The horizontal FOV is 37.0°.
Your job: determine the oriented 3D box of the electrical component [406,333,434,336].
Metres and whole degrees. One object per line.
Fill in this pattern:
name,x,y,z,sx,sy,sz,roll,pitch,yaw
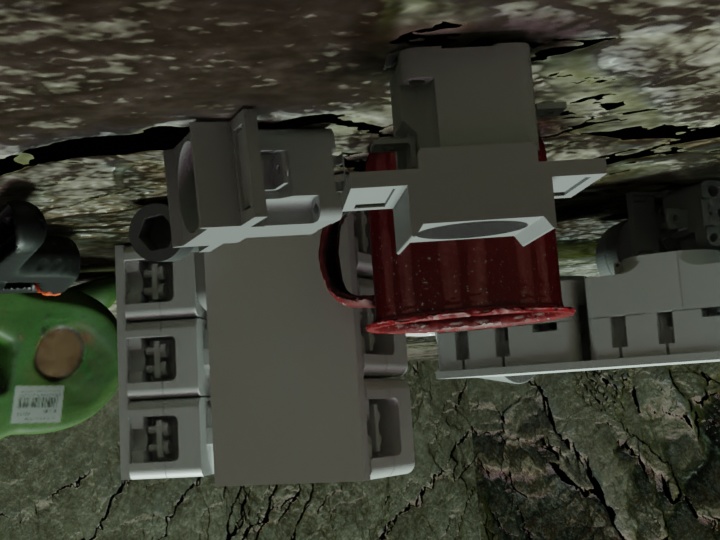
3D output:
electrical component,0.053,0.023,0.898,0.054,0.059,0.095,-8,172,28

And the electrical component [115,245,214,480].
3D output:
electrical component,-0.117,0.061,0.721,0.062,0.150,0.089,-4,173,8

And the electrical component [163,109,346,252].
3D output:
electrical component,-0.043,-0.035,0.440,0.064,0.042,0.081,-5,174,-24

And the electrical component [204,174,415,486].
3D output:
electrical component,-0.026,0.034,0.564,0.089,0.150,0.062,-8,171,28

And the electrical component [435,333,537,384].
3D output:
electrical component,0.098,0.034,0.838,0.060,0.108,0.108,-2,176,37

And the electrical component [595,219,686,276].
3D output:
electrical component,0.237,-0.016,0.723,0.138,0.052,0.074,-4,173,-11

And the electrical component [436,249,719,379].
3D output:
electrical component,0.151,0.029,0.653,0.186,0.060,0.105,-8,172,30

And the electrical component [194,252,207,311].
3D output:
electrical component,-0.053,0.000,0.662,0.059,0.053,0.095,-11,171,43

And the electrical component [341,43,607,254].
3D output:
electrical component,0.034,-0.040,0.353,0.081,0.063,0.042,-4,173,-6

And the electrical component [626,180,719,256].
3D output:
electrical component,0.204,-0.029,0.644,0.081,0.042,0.064,-2,174,-23
